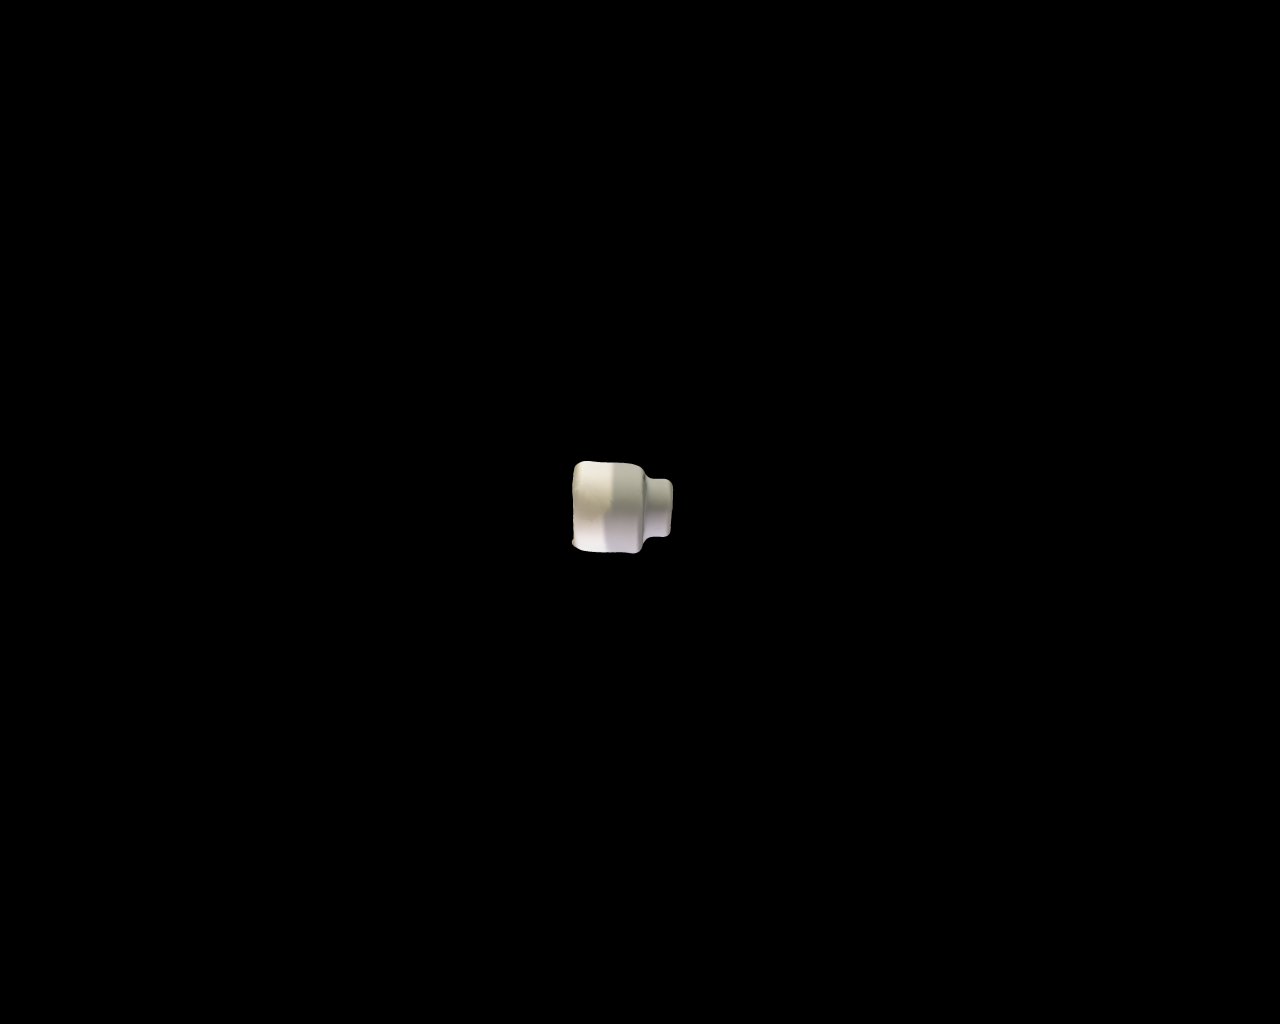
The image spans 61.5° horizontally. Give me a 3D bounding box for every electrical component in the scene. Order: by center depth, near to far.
[{"bbox_3d":[0.001,-0.003,0.650,0.074,0.052,0.138,0,0,0],"label":"electrical component"}]
